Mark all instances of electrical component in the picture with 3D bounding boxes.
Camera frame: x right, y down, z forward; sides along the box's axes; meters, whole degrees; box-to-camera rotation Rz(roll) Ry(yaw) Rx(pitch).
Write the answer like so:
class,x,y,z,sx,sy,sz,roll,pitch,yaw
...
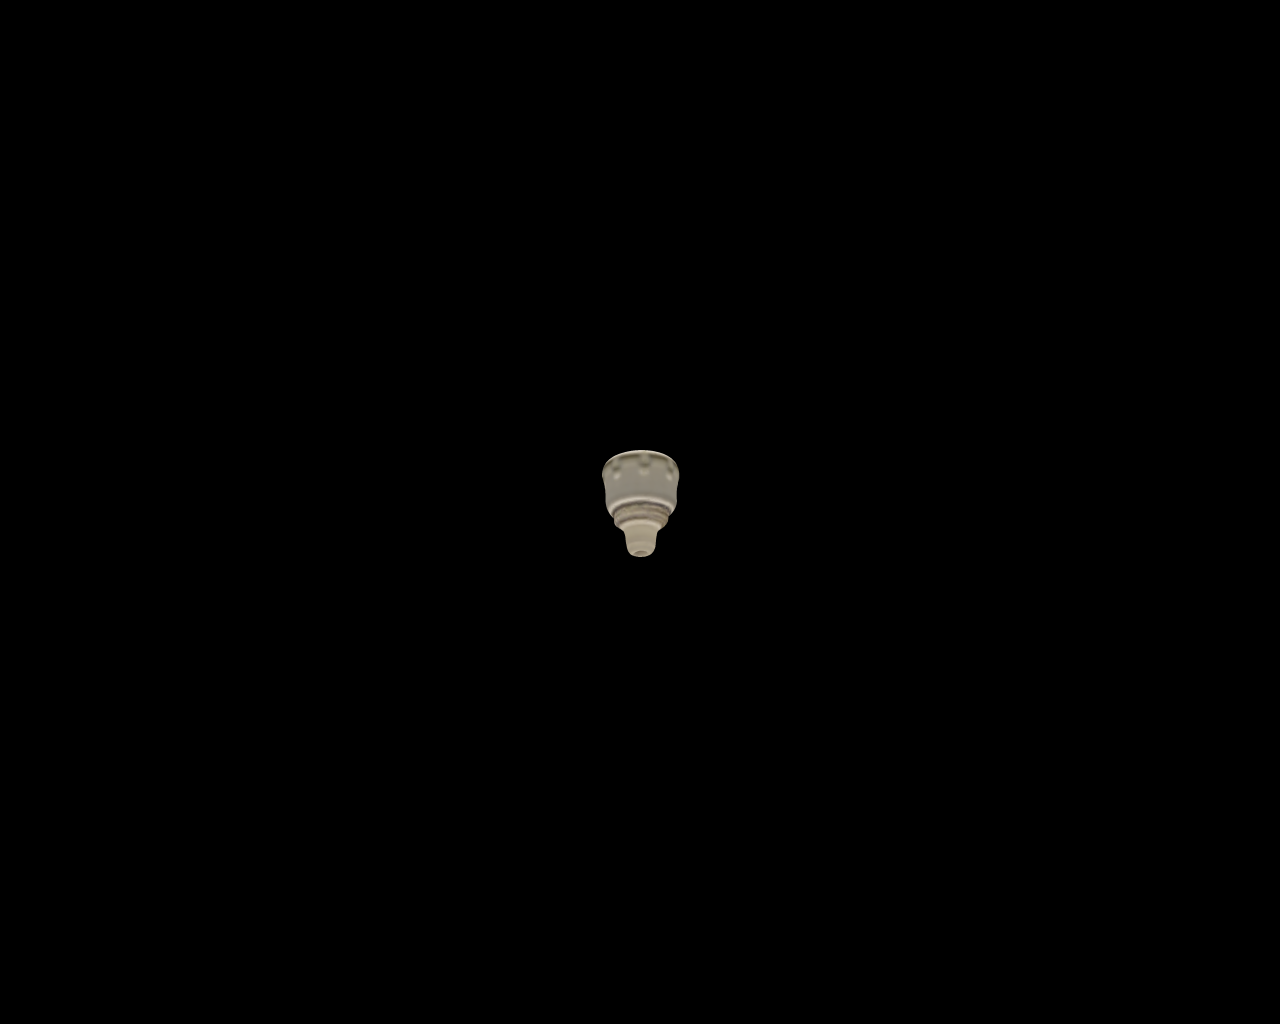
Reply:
class,x,y,z,sx,sy,sz,roll,pitch,yaw
electrical component,0.001,-0.003,0.650,0.048,0.062,0.048,0,-22,0
